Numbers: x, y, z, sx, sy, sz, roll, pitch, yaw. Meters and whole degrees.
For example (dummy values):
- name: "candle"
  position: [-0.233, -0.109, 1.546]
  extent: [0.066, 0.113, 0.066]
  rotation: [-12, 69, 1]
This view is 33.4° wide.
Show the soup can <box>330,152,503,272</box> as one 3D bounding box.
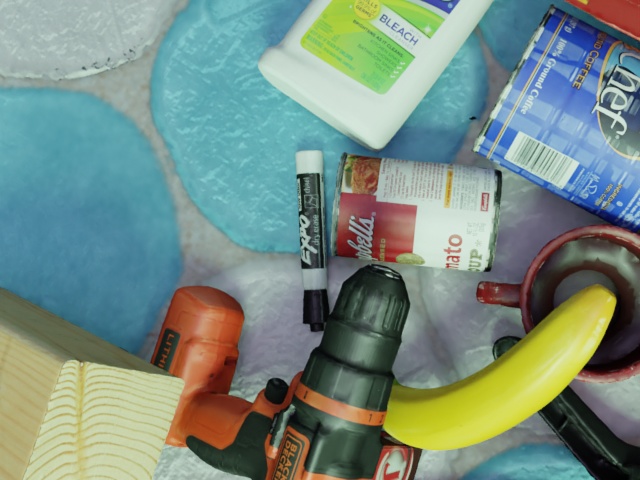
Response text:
- name: "soup can"
  position: [0.062, -0.017, 0.683]
  extent: [0.102, 0.068, 0.068]
  rotation: [6, 89, 6]

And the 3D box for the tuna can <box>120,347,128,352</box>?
- name: "tuna can"
  position: [-0.151, 0.110, 0.698]
  extent: [0.086, 0.033, 0.086]
  rotation: [-15, 69, 44]

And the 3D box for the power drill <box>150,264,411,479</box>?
- name: "power drill"
  position: [-0.033, 0.086, 0.639]
  extent: [0.057, 0.188, 0.184]
  rotation: [18, 92, -37]

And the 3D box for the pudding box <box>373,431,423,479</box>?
- name: "pudding box"
  position: [0.017, 0.176, 0.670]
  extent: [0.039, 0.089, 0.113]
  rotation: [19, 92, 34]

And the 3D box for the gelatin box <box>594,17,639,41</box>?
- name: "gelatin box"
  position: [0.215, -0.144, 0.660]
  extent: [0.073, 0.089, 0.030]
  rotation: [30, 127, 7]

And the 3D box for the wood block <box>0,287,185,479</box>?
- name: "wood block"
  position: [-0.191, 0.089, 0.649]
  extent: [0.206, 0.090, 0.091]
  rotation: [19, 89, 42]

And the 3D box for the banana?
- name: "banana"
  position: [0.092, 0.084, 0.626]
  extent: [0.198, 0.037, 0.069]
  rotation: [-27, 60, 46]

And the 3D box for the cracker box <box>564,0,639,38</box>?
- name: "cracker box"
  position: [0.247, -0.198, 0.620]
  extent: [0.164, 0.072, 0.213]
  rotation: [28, 60, 6]

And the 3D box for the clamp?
- name: "clamp"
  position: [0.186, 0.149, 0.657]
  extent: [0.210, 0.036, 0.164]
  rotation: [20, 46, -10]

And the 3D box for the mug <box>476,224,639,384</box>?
- name: "mug"
  position: [0.156, 0.038, 0.663]
  extent: [0.117, 0.081, 0.093]
  rotation: [2, 89, 6]

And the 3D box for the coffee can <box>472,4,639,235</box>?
- name: "coffee can"
  position: [0.179, -0.067, 0.653]
  extent: [0.140, 0.102, 0.103]
  rotation: [29, 92, 6]

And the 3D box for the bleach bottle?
- name: "bleach bottle"
  position: [0.071, -0.185, 0.691]
  extent: [0.102, 0.068, 0.251]
  rotation: [35, 90, 5]

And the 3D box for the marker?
- name: "marker"
  position: [-0.005, 0.001, 0.715]
  extent: [0.020, 0.020, 0.121]
  rotation: [-3, 88, 6]
